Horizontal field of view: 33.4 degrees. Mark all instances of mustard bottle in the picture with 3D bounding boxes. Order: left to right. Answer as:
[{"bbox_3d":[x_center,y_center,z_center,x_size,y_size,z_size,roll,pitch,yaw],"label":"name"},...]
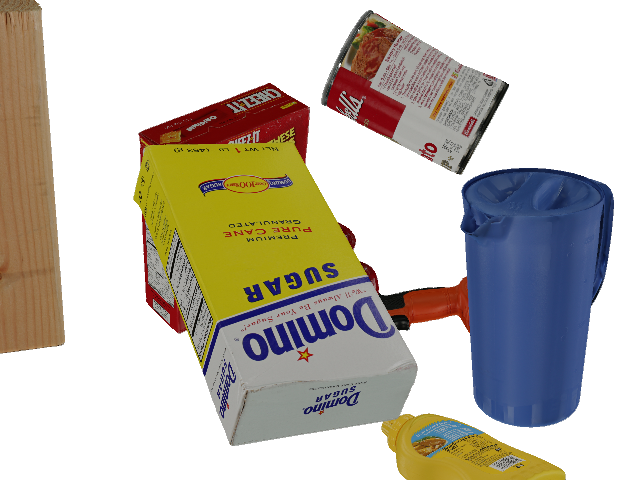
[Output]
[{"bbox_3d":[0.130,0.211,1.016,0.096,0.058,0.192,-15,24,-38],"label":"mustard bottle"}]

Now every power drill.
[{"bbox_3d":[0.106,0.092,1.207,0.187,0.057,0.184,-3,27,-3],"label":"power drill"}]

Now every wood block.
[{"bbox_3d":[-0.210,-0.042,0.640,0.090,0.206,0.090,-6,24,-19],"label":"wood block"}]

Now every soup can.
[{"bbox_3d":[0.061,-0.094,0.686,0.102,0.068,0.068,28,2,5],"label":"soup can"}]

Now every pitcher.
[{"bbox_3d":[0.216,0.055,1.061,0.149,0.243,0.145,1,24,10],"label":"pitcher"}]

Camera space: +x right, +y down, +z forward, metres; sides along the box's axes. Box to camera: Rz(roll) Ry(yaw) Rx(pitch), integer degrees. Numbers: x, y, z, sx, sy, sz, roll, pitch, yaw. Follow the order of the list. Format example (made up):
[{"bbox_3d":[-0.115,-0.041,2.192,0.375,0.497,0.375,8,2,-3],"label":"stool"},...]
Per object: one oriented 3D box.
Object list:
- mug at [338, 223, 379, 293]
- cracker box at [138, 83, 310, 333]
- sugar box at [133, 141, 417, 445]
[{"bbox_3d":[-0.008,0.035,0.889,0.117,0.081,0.093,11,26,15],"label":"mug"},{"bbox_3d":[-0.098,-0.033,1.076,0.163,0.214,0.072,-27,48,-34],"label":"cracker box"},{"bbox_3d":[-0.028,0.018,0.551,0.093,0.048,0.176,-5,43,-26],"label":"sugar box"}]
